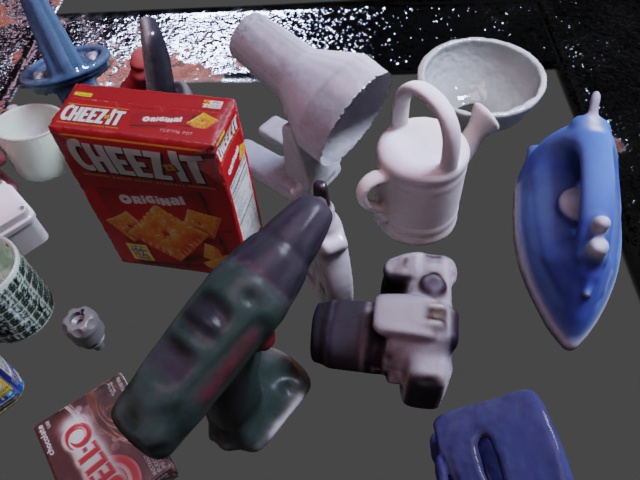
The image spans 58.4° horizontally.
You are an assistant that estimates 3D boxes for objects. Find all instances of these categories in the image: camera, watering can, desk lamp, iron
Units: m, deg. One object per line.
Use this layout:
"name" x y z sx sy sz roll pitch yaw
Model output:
"camera" 0.063 0.078 0.564 0.136 0.101 0.143 5 54 7
"watering can" 0.116 -0.094 0.630 0.100 0.194 0.173 30 60 23
"desk lamp" -0.024 -0.144 0.663 0.202 0.214 0.118 32 61 24
"iron" 0.278 -0.028 0.605 0.118 0.141 0.258 7 54 9

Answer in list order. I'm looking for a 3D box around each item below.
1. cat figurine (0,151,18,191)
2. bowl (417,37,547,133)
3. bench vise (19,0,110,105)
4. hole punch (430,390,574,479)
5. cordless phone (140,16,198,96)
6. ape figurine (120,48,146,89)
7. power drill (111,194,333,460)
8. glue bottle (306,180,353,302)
"cat figurine" -0.440 -0.104 0.718 0.067 0.118 0.127 -32 58 -19
"bowl" 0.213 -0.196 0.775 0.167 0.075 0.167 -2 53 2
"bench vise" -0.314 -0.225 0.737 0.206 0.220 0.122 35 63 25
"hole punch" 0.148 0.193 0.479 0.101 0.091 0.108 -9 53 -3
"cordless phone" -0.192 -0.163 0.705 0.094 0.185 0.147 -18 54 -10
"ape figurine" -0.247 -0.229 0.815 0.077 0.092 0.076 9 54 10
"power drill" -0.063 0.094 0.492 0.075 0.209 0.230 30 60 23
"glue bottle" 0.005 0.002 0.578 0.037 0.173 0.078 -24 55 -13
